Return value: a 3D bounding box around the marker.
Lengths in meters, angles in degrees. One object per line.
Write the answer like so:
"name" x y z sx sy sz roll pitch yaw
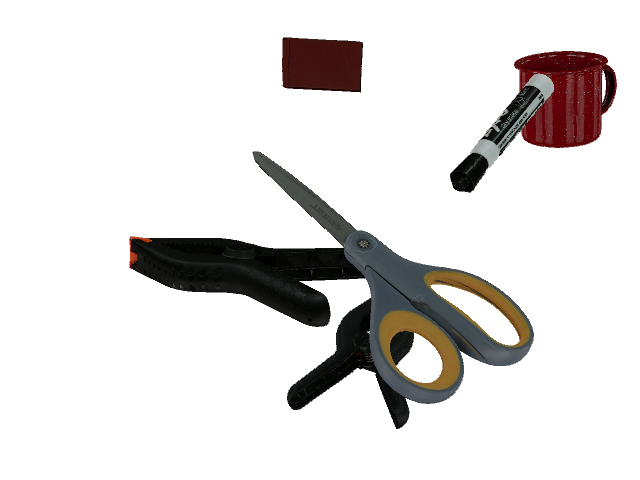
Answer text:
"marker" 0.126 -0.074 0.741 0.020 0.020 0.121 0 40 49

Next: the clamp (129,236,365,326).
"clamp" -0.060 0.025 0.840 0.210 0.036 0.164 6 13 12

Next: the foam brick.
"foam brick" 0.001 -0.180 1.092 0.078 0.051 0.053 2 11 -8

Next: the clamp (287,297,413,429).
"clamp" 0.055 0.118 1.061 0.120 0.039 0.171 18 50 21

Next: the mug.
"mug" 0.258 -0.148 1.103 0.117 0.081 0.093 -17 24 -26

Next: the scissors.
"scissors" 0.019 0.020 0.590 0.202 0.016 0.096 29 52 18
